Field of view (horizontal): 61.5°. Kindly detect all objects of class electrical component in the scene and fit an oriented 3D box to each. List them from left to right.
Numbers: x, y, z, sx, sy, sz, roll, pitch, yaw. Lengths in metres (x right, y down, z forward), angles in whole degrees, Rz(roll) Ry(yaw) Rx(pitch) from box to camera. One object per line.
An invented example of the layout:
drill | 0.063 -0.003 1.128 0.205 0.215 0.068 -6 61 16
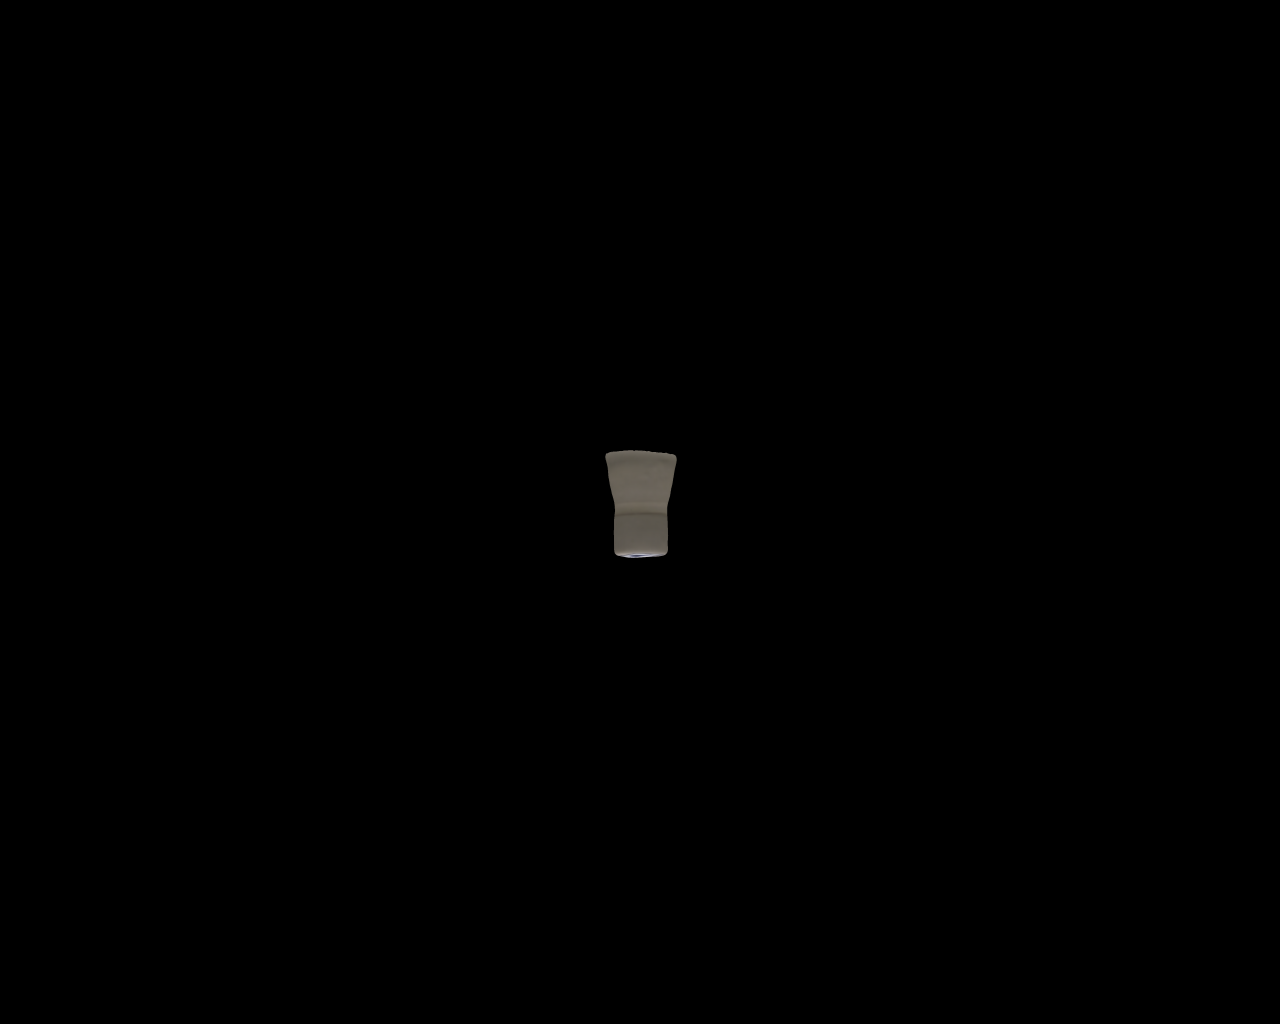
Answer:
electrical component | 0.001 -0.003 0.650 0.044 0.065 0.044 0 -7 0
